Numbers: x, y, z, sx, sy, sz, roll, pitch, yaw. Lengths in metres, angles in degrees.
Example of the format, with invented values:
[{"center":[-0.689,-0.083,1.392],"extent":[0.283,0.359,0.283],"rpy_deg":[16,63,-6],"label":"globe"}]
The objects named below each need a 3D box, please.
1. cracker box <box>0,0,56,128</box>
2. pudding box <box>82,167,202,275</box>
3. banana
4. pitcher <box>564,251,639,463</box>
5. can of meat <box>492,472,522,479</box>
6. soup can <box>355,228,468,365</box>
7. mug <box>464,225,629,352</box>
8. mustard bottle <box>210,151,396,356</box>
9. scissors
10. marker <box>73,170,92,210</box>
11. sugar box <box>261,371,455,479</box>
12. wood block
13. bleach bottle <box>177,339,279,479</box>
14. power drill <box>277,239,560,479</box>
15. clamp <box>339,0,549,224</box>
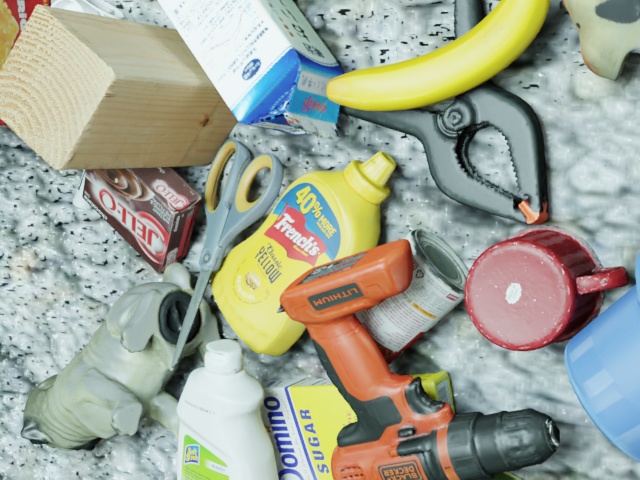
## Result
[{"center":[-0.287,-0.178,0.918],"extent":[0.072,0.213,0.164],"rpy_deg":[3,96,24],"label":"cracker box"},{"center":[-0.159,-0.038,0.944],"extent":[0.113,0.039,0.090],"rpy_deg":[44,142,18],"label":"pudding box"},{"center":[0.097,-0.141,0.787],"extent":[0.198,0.037,0.069],"rpy_deg":[-33,99,27],"label":"banana"},{"center":[0.278,0.040,0.704],"extent":[0.243,0.144,0.149],"rpy_deg":[-43,76,25],"label":"pitcher"},{"center":[0.144,0.233,0.829],"extent":[0.102,0.057,0.084],"rpy_deg":[27,103,21],"label":"can of meat"},{"center":[0.063,0.048,0.847],"extent":[0.102,0.068,0.068],"rpy_deg":[-44,75,22],"label":"soup can"},{"center":[0.167,0.036,0.787],"extent":[0.117,0.081,0.093],"rpy_deg":[-7,91,26],"label":"mug"},{"center":[-0.006,0.001,0.880],"extent":[0.192,0.058,0.096],"rpy_deg":[-47,55,20],"label":"mustard bottle"},{"center":[-0.077,0.008,0.894],"extent":[0.096,0.016,0.201],"rpy_deg":[-8,67,42],"label":"scissors"},{"center":[-0.203,-0.086,0.992],"extent":[0.020,0.020,0.121],"rpy_deg":[28,105,21],"label":"marker"},{"center":[0.026,0.161,0.886],"extent":[0.176,0.048,0.093],"rpy_deg":[-8,91,25],"label":"sugar box"},{"center":[-0.152,-0.117,0.861],"extent":[0.090,0.205,0.091],"rpy_deg":[42,110,17],"label":"wood block"},{"center":[-0.072,0.206,0.882],"extent":[0.103,0.067,0.251],"rpy_deg":[12,110,32],"label":"bleach bottle"},{"center":[0.064,0.098,0.782],"extent":[0.185,0.057,0.187],"rpy_deg":[-18,100,29],"label":"power drill"},{"center":[0.114,-0.104,0.827],"extent":[0.210,0.036,0.165],"rpy_deg":[49,113,19],"label":"clamp"}]
